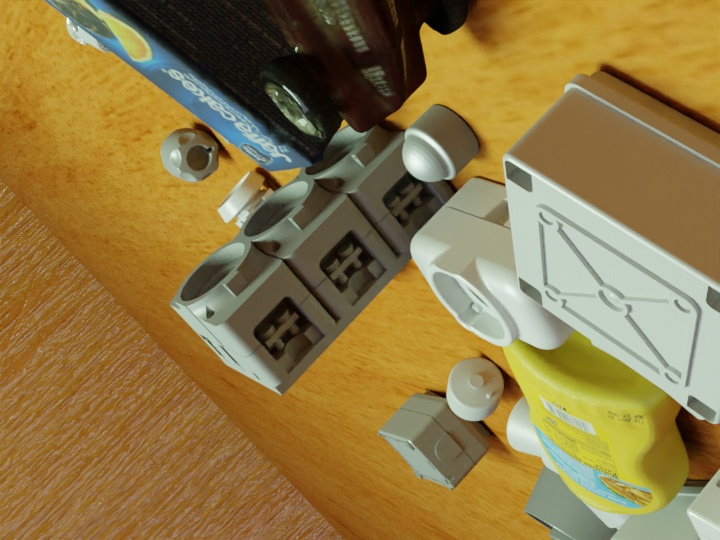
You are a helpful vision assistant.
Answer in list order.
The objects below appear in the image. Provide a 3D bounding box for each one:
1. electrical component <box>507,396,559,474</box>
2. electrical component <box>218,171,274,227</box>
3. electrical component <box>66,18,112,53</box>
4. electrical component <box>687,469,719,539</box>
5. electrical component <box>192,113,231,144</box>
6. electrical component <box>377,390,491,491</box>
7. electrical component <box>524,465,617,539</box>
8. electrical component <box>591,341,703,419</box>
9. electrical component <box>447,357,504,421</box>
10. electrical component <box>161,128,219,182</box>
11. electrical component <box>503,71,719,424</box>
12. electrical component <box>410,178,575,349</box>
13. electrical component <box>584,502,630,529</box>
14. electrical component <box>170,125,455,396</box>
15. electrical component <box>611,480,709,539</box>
[{"bbox_3d":[0.132,0.110,0.716,0.055,0.045,0.045,25,155,50],"label":"electrical component"},{"bbox_3d":[-0.080,-0.046,0.860,0.055,0.048,0.066,40,166,-12],"label":"electrical component"},{"bbox_3d":[-0.175,-0.175,0.772,0.062,0.048,0.048,32,161,20],"label":"electrical component"},{"bbox_3d":[0.209,0.121,0.538,0.083,0.047,0.075,26,156,51],"label":"electrical component"},{"bbox_3d":[-0.089,-0.130,0.672,0.099,0.064,0.099,52,177,4],"label":"electrical component"},{"bbox_3d":[0.065,0.147,0.959,0.061,0.061,0.096,48,165,-11],"label":"electrical component"},{"bbox_3d":[0.174,0.182,0.806,0.099,0.064,0.099,32,172,5],"label":"electrical component"},{"bbox_3d":[0.146,0.037,0.497,0.065,0.044,0.044,40,165,0],"label":"electrical component"},{"bbox_3d":[0.085,0.093,0.804,0.040,0.040,0.078,40,164,16],"label":"electrical component"},{"bbox_3d":[-0.146,-0.098,0.901,0.043,0.043,0.062,53,164,-29],"label":"electrical component"},{"bbox_3d":[0.116,-0.007,0.424,0.109,0.056,0.108,37,163,28],"label":"electrical component"},{"bbox_3d":[0.074,-0.002,0.545,0.095,0.059,0.053,26,156,51],"label":"electrical component"},{"bbox_3d":[0.181,0.158,0.724,0.078,0.040,0.040,45,165,-2],"label":"electrical component"},{"bbox_3d":[-0.029,-0.012,0.610,0.061,0.150,0.089,50,164,-23],"label":"electrical component"},{"bbox_3d":[0.223,0.182,0.645,0.109,0.056,0.109,45,165,0],"label":"electrical component"}]
